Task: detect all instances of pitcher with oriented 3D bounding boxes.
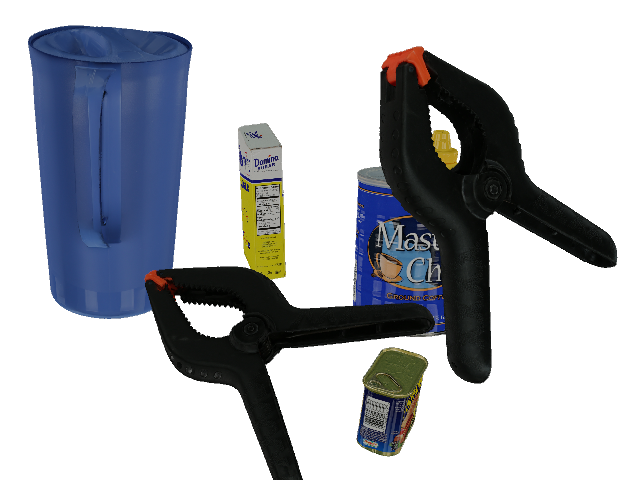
[{"bbox_3d":[-0.182,-0.055,0.916,0.145,0.243,0.148,24,30,38],"label":"pitcher"}]

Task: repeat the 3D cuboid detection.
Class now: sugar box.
[{"bbox_3d":[-0.074,-0.048,1.325,0.048,0.176,0.093,-9,25,-11],"label":"sugar box"}]

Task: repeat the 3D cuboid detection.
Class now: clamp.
[{"bbox_3d":[-0.035,0.067,0.757,0.210,0.164,0.036,33,-26,30],"label":"clamp"},{"bbox_3d":[0.075,-0.015,0.549,0.120,0.171,0.039,-48,16,-26],"label":"clamp"}]

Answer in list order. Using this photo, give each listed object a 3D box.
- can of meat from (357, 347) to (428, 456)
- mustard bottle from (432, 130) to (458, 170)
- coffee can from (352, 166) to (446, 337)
[{"bbox_3d":[0.080,0.183,1.213,0.057,0.084,0.102,15,24,15],"label":"can of meat"},{"bbox_3d":[0.132,-0.032,1.230,0.096,0.192,0.058,-1,16,-12],"label":"mustard bottle"},{"bbox_3d":[0.082,0.008,0.987,0.103,0.140,0.103,2,12,-1],"label":"coffee can"}]
